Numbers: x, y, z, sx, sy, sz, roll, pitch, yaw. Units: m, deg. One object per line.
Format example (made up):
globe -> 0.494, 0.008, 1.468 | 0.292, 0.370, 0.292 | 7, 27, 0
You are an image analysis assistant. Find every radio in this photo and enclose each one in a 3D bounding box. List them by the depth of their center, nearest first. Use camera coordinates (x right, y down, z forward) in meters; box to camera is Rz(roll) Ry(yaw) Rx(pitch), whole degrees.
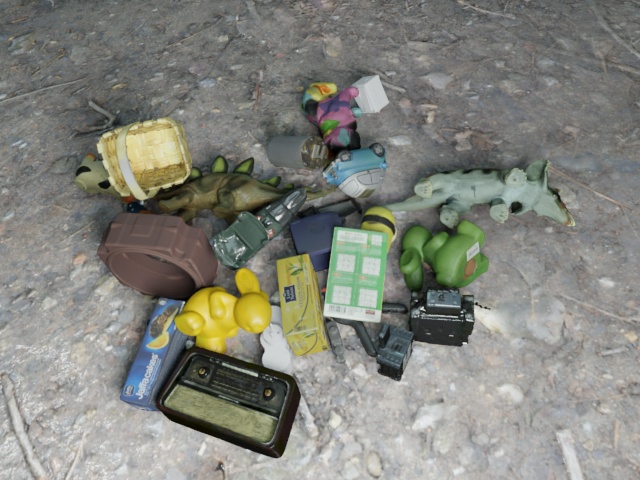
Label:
radio -> -0.154, 0.280, 0.944 | 0.230, 0.073, 0.131 | 14, 56, 16

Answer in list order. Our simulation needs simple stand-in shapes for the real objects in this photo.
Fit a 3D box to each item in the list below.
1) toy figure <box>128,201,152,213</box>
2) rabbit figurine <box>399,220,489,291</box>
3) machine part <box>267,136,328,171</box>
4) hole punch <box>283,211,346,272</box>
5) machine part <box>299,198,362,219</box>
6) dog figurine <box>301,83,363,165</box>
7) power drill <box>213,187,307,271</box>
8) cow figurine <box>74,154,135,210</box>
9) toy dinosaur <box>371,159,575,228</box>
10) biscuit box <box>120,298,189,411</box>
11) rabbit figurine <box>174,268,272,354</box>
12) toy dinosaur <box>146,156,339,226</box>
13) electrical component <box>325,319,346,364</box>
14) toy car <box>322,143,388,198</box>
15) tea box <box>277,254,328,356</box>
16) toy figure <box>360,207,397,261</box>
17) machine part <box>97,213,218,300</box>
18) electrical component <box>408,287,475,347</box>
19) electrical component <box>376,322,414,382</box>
toy figure -> -0.399, -0.031, 1.225 | 0.064, 0.057, 0.155 | -24, 48, -19
rabbit figurine -> 0.229, 0.035, 1.085 | 0.159, 0.121, 0.170 | -45, 42, -16
machine part -> -0.056, -0.204, 1.259 | 0.079, 0.079, 0.243 | -38, 28, -21
hole punch -> -0.002, -0.003, 1.116 | 0.142, 0.092, 0.116 | -17, 70, -2
machine part -> 0.026, -0.056, 1.205 | 0.139, 0.039, 0.084 | -19, 49, -6
dog figurine -> 0.021, -0.282, 1.338 | 0.192, 0.108, 0.219 | 12, 58, 14
power drill -> -0.126, -0.024, 1.081 | 0.232, 0.207, 0.086 | -42, 96, 9
cow figurine -> -0.502, -0.141, 1.305 | 0.195, 0.085, 0.127 | 8, 48, 10
toy dinosaur -> 0.330, -0.104, 1.156 | 0.405, 0.131, 0.192 | 4, 14, 24
biscuit box -> -0.299, 0.212, 1.004 | 0.059, 0.062, 0.202 | 6, 62, 15
rabbit figurine -> -0.156, 0.138, 1.013 | 0.173, 0.121, 0.162 | -7, 32, 35
toy dinosaur -> -0.196, -0.105, 1.230 | 0.472, 0.105, 0.198 | 8, 50, 7
electrical component -> 0.027, 0.181, 1.004 | 0.021, 0.063, 0.094 | -16, 51, -4
toy car -> 0.090, -0.147, 1.206 | 0.161, 0.109, 0.103 | -15, 74, -38
tea box -> -0.035, 0.124, 1.033 | 0.068, 0.098, 0.170 | -14, 51, 4
toy figure -> 0.108, 0.012, 1.110 | 0.082, 0.089, 0.180 | 20, 55, 11
machine part -> -0.319, 0.039, 1.069 | 0.201, 0.201, 0.087 | 4, 57, 9
electrical component -> 0.218, 0.138, 0.971 | 0.115, 0.134, 0.058 | 0, 52, 9
electrical component -> 0.133, 0.190, 0.951 | 0.048, 0.119, 0.075 | 18, 54, 20
